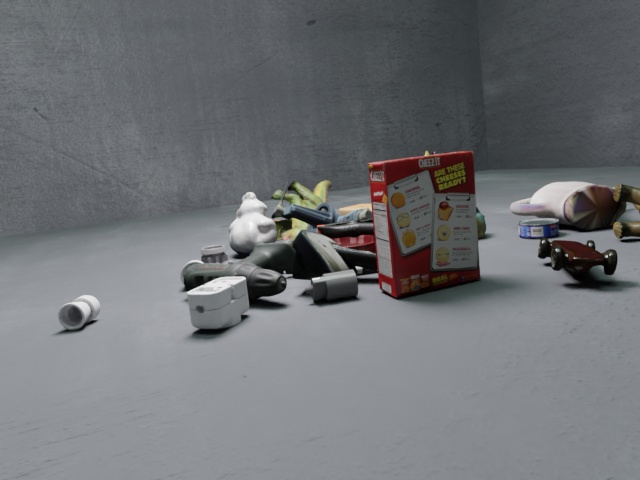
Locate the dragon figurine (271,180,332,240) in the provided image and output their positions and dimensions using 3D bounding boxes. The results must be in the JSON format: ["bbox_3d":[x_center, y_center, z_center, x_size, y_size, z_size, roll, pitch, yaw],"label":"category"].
[{"bbox_3d":[0.005,-0.075,1.499,0.245,0.119,0.416,31,37,22],"label":"dragon figurine"}]

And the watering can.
[{"bbox_3d":[0.646,-0.095,1.253,0.348,0.103,0.226,-9,10,-10],"label":"watering can"}]

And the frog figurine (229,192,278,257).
[{"bbox_3d":[-0.174,-0.041,1.321,0.137,0.158,0.124,1,12,42],"label":"frog figurine"}]
